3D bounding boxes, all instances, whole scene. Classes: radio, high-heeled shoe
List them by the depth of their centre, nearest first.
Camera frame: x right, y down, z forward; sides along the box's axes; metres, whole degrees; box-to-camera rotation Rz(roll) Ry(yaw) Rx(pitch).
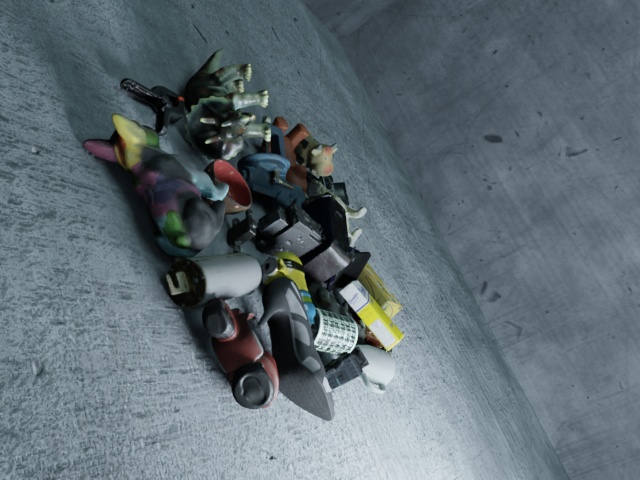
[{"bbox_3d":[-0.031,0.187,0.954,0.248,0.086,0.145,59,29,-12],"label":"high-heeled shoe"},{"bbox_3d":[-0.003,-0.004,1.257,0.073,0.131,0.230,43,25,-30],"label":"radio"}]

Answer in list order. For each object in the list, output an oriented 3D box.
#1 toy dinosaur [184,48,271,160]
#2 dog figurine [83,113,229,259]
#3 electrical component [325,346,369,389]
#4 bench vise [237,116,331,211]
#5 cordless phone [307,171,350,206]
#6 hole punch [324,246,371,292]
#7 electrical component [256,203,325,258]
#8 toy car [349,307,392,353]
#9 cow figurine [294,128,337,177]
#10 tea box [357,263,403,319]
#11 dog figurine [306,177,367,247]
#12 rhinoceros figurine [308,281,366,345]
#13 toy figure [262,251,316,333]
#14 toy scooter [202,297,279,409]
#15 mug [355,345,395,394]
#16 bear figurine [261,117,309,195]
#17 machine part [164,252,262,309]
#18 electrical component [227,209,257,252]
[{"bbox_3d":[-0.229,-0.306,1.178,0.192,0.131,0.405,-13,45,-25],"label":"toy dinosaur"},{"bbox_3d":[-0.260,-0.091,0.839,0.219,0.108,0.192,40,29,-31],"label":"dog figurine"},{"bbox_3d":[0.046,0.261,1.077,0.048,0.075,0.119,59,16,4],"label":"electrical component"},{"bbox_3d":[-0.103,-0.170,1.253,0.223,0.129,0.240,10,68,-39],"label":"bench vise"},{"bbox_3d":[-0.012,-0.148,1.545,0.184,0.089,0.147,31,33,-31],"label":"cordless phone"},{"bbox_3d":[0.046,0.051,1.307,0.092,0.142,0.115,43,22,24],"label":"hole punch"},{"bbox_3d":[-0.071,-0.013,1.140,0.134,0.115,0.058,35,26,-46],"label":"electrical component"},{"bbox_3d":[0.123,0.230,1.333,0.202,0.053,0.089,33,29,-47],"label":"toy car"},{"bbox_3d":[-0.023,-0.245,1.491,0.085,0.127,0.195,-10,48,-33],"label":"cow figurine"},{"bbox_3d":[0.128,0.128,1.407,0.098,0.068,0.170,31,18,-53],"label":"tea box"},{"bbox_3d":[0.011,-0.062,1.459,0.191,0.172,0.121,34,22,34],"label":"dog figurine"},{"bbox_3d":[0.030,0.172,1.183,0.190,0.073,0.112,46,13,-24],"label":"rhinoceros figurine"},{"bbox_3d":[-0.058,0.108,1.047,0.089,0.082,0.180,13,47,-56],"label":"toy figure"},{"bbox_3d":[-0.120,0.165,0.834,0.183,0.075,0.135,63,1,-6],"label":"toy scooter"},{"bbox_3d":[0.104,0.283,1.186,0.107,0.081,0.110,29,39,-34],"label":"mug"},{"bbox_3d":[-0.075,-0.199,1.383,0.120,0.132,0.196,8,47,-47],"label":"bear figurine"},{"bbox_3d":[-0.166,0.062,0.869,0.079,0.079,0.243,62,20,9],"label":"machine part"},{"bbox_3d":[-0.149,-0.015,1.034,0.021,0.063,0.094,42,27,-37],"label":"electrical component"}]
